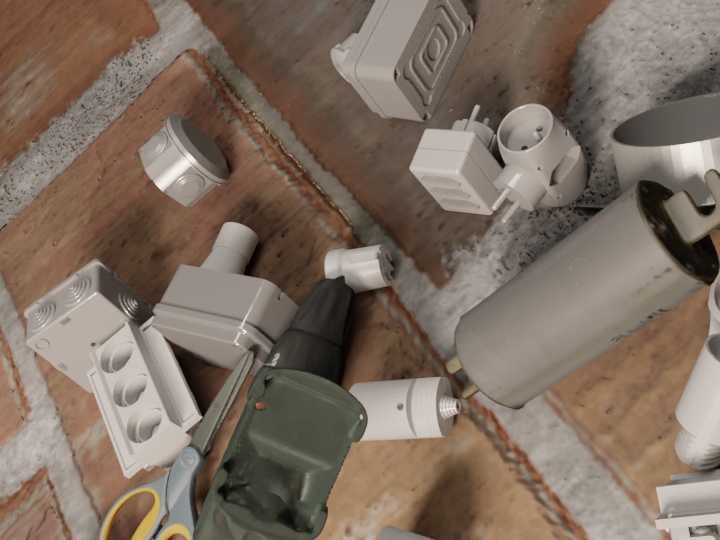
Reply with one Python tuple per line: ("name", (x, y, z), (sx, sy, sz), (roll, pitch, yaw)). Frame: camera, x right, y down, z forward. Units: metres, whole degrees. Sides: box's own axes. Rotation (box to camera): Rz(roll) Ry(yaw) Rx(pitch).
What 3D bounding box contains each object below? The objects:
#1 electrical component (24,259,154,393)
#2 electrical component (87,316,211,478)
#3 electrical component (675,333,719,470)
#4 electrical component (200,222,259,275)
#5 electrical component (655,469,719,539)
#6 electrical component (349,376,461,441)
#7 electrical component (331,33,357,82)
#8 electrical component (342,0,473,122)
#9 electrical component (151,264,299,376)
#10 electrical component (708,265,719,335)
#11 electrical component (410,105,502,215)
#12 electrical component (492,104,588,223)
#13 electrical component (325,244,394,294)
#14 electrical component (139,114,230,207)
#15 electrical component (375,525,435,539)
("electrical component", (-0.237, 0.052, 0.958), (0.100, 0.099, 0.048), (-34, 36, 12))
("electrical component", (-0.175, 0.109, 0.902), (0.079, 0.063, 0.121), (-40, 48, 6))
("electrical component", (0.210, 0.082, 0.633), (0.043, 0.043, 0.081), (45, 132, 42))
("electrical component", (-0.117, -0.009, 0.954), (0.044, 0.044, 0.065), (3, 59, 35))
("electrical component", (0.237, 0.142, 0.603), (0.121, 0.079, 0.063), (-13, 84, 26))
("electrical component", (0.035, 0.101, 0.782), (0.081, 0.043, 0.043), (-8, 58, 30))
("electrical component", (0.007, -0.202, 0.992), (0.062, 0.048, 0.048), (-45, 47, -8))
("electrical component", (0.042, -0.195, 0.941), (0.057, 0.078, 0.113), (14, 71, 36))
("electrical component", (-0.106, 0.044, 0.888), (0.113, 0.078, 0.057), (9, 65, 37))
("electrical component", (0.294, 0.027, 0.644), (0.150, 0.062, 0.089), (0, 62, 34))
("electrical component", (0.085, -0.094, 0.856), (0.047, 0.066, 0.076), (9, 68, 37))
("electrical component", (0.127, -0.071, 0.806), (0.043, 0.077, 0.079), (33, 83, 42))
("electrical component", (0.000, 0.000, 0.872), (0.046, 0.040, 0.040), (-11, 56, 21))
("electrical component", (-0.166, -0.104, 1.021), (0.051, 0.080, 0.080), (-39, 48, 14))
("electrical component", (0.024, 0.215, 0.684), (0.064, 0.099, 0.099), (4, 64, 28))
